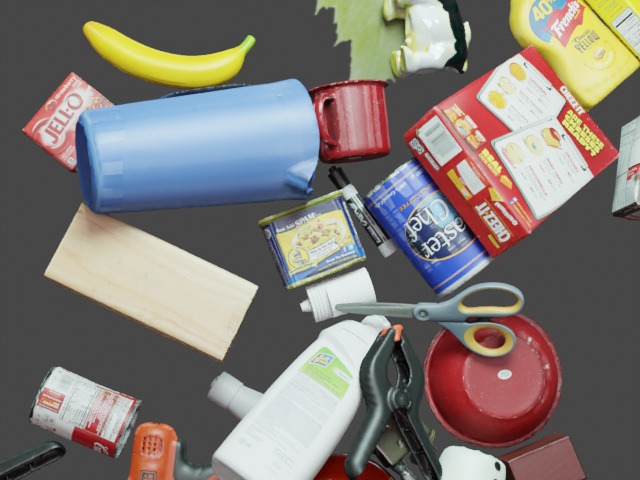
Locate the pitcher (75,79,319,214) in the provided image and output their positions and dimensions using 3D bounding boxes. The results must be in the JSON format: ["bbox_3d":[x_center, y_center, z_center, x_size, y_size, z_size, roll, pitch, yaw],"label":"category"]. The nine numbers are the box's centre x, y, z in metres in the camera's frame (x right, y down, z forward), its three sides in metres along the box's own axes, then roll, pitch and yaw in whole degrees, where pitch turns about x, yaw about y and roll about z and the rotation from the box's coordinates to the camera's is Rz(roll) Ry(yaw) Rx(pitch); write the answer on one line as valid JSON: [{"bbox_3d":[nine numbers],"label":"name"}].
[{"bbox_3d":[-0.133,-0.101,1.137,0.242,0.149,0.145,-8,89,-20],"label":"pitcher"}]

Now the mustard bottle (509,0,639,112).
[{"bbox_3d":[0.278,-0.247,1.242,0.096,0.058,0.191,-40,86,-14],"label":"mustard bottle"}]

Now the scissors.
[{"bbox_3d":[0.124,0.093,1.154,0.202,0.016,0.096,-12,112,19],"label":"scissors"}]

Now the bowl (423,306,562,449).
[{"bbox_3d":[0.199,0.152,1.188,0.162,0.055,0.162,1,83,-4],"label":"bowl"}]

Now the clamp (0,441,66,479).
[{"bbox_3d":[-0.380,0.285,1.109,0.210,0.036,0.164,-2,50,7],"label":"clamp"}]

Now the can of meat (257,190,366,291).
[{"bbox_3d":[-0.008,0.001,1.192,0.102,0.057,0.084,-21,87,-6],"label":"can of meat"}]

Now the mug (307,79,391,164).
[{"bbox_3d":[0.029,-0.130,1.186,0.093,0.117,0.081,-7,88,31],"label":"mug"}]

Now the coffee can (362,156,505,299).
[{"bbox_3d":[0.129,-0.020,1.181,0.102,0.103,0.140,-38,87,-8],"label":"coffee can"}]

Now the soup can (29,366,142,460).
[{"bbox_3d":[-0.251,0.184,1.146,0.102,0.068,0.068,23,82,-1],"label":"soup can"}]

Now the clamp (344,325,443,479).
[{"bbox_3d":[0.069,0.176,1.122,0.120,0.039,0.171,3,72,-40],"label":"clamp"}]

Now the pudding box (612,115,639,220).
[{"bbox_3d":[0.368,-0.085,1.213,0.039,0.090,0.113,10,83,-1],"label":"pudding box"}]

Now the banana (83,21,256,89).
[{"bbox_3d":[-0.174,-0.207,1.219,0.197,0.037,0.069,5,63,-5],"label":"banana"}]

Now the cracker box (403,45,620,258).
[{"bbox_3d":[0.211,-0.101,1.165,0.213,0.072,0.164,-35,86,-42],"label":"cracker box"}]

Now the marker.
[{"bbox_3d":[0.047,-0.034,1.219,0.020,0.020,0.121,-35,87,-8],"label":"marker"}]

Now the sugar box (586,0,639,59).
[{"bbox_3d":[0.380,-0.258,1.238,0.176,0.048,0.093,46,47,4],"label":"sugar box"}]

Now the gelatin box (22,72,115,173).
[{"bbox_3d":[-0.278,-0.131,1.202,0.073,0.030,0.089,39,82,2],"label":"gelatin box"}]

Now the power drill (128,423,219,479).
[{"bbox_3d":[-0.120,0.296,1.146,0.187,0.057,0.184,6,82,-3],"label":"power drill"}]

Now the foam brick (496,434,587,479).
[{"bbox_3d":[0.244,0.253,1.180,0.078,0.053,0.051,-21,85,-6],"label":"foam brick"}]

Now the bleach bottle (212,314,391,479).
[{"bbox_3d":[0.000,0.175,1.137,0.103,0.068,0.250,36,59,14],"label":"bleach bottle"}]

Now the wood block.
[{"bbox_3d":[-0.179,0.049,1.156,0.206,0.091,0.090,26,81,0],"label":"wood block"}]
